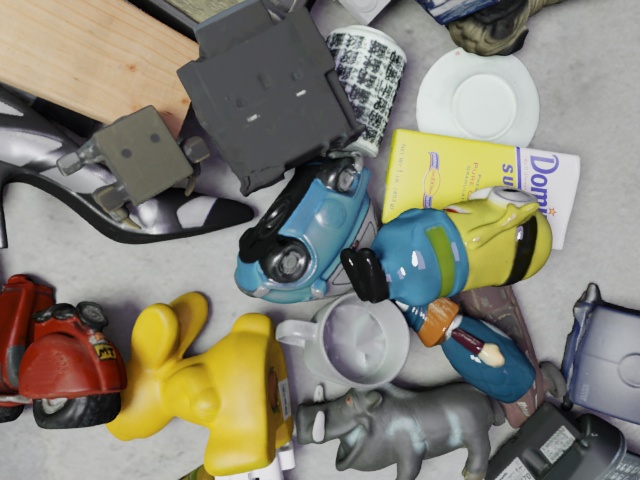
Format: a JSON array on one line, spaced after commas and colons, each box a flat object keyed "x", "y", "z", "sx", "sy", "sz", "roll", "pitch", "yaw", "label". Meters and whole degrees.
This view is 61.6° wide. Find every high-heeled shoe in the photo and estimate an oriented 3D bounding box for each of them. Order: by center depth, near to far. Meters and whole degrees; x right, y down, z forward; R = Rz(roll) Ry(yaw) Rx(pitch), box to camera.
[{"x": -0.184, "y": -0.068, "z": 0.473, "sx": 0.249, "sy": 0.086, "sz": 0.145, "roll": -5, "pitch": 88, "yaw": -27, "label": "high-heeled shoe"}]

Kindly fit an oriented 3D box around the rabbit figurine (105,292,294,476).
[{"x": -0.122, "y": 0.132, "z": 0.488, "sx": 0.173, "sy": 0.122, "sz": 0.162, "roll": -11, "pitch": 92, "yaw": 13, "label": "rabbit figurine"}]

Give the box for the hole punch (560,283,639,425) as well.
[{"x": 0.319, "y": 0.127, "z": 0.546, "sx": 0.116, "sy": 0.092, "sz": 0.142, "roll": 11, "pitch": 96, "yaw": -3, "label": "hole punch"}]

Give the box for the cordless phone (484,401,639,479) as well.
[{"x": 0.276, "y": 0.256, "z": 0.553, "sx": 0.184, "sy": 0.089, "sz": 0.146, "roll": 28, "pitch": 107, "yaw": -27, "label": "cordless phone"}]

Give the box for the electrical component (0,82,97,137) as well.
[{"x": -0.259, "y": -0.140, "z": 0.479, "sx": 0.119, "sy": 0.048, "sz": 0.075, "roll": 28, "pitch": 93, "yaw": -36, "label": "electrical component"}]

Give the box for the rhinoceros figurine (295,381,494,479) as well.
[{"x": 0.072, "y": 0.180, "z": 0.519, "sx": 0.190, "sy": 0.073, "sz": 0.112, "roll": -6, "pitch": 105, "yaw": 4, "label": "rhinoceros figurine"}]

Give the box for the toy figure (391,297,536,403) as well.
[{"x": 0.124, "y": 0.088, "z": 0.500, "sx": 0.154, "sy": 0.064, "sz": 0.058, "roll": 38, "pitch": 48, "yaw": 5, "label": "toy figure"}]

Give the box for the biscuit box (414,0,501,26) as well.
[{"x": 0.127, "y": -0.297, "z": 0.473, "sx": 0.059, "sy": 0.063, "sz": 0.202, "roll": 21, "pitch": 72, "yaw": -40, "label": "biscuit box"}]

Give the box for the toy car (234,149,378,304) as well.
[{"x": -0.001, "y": -0.002, "z": 0.499, "sx": 0.103, "sy": 0.109, "sz": 0.161, "roll": 39, "pitch": 81, "yaw": -24, "label": "toy car"}]

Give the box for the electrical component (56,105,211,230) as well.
[{"x": -0.139, "y": -0.057, "z": 0.422, "sx": 0.102, "sy": 0.045, "sz": 0.078, "roll": -42, "pitch": 104, "yaw": -20, "label": "electrical component"}]

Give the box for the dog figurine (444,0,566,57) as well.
[{"x": 0.230, "y": -0.247, "z": 0.516, "sx": 0.172, "sy": 0.121, "sz": 0.190, "roll": 24, "pitch": 105, "yaw": -4, "label": "dog figurine"}]

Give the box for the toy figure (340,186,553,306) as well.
[{"x": 0.111, "y": 0.010, "z": 0.459, "sx": 0.180, "sy": 0.082, "sz": 0.089, "roll": -20, "pitch": 123, "yaw": -17, "label": "toy figure"}]

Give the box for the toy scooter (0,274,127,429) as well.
[{"x": -0.243, "y": 0.093, "z": 0.473, "sx": 0.184, "sy": 0.075, "sz": 0.135, "roll": -8, "pitch": 76, "yaw": 27, "label": "toy scooter"}]

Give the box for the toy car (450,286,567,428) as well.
[{"x": 0.186, "y": 0.099, "z": 0.547, "sx": 0.089, "sy": 0.053, "sz": 0.202, "roll": -21, "pitch": 95, "yaw": -8, "label": "toy car"}]

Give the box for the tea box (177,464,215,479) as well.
[{"x": -0.109, "y": 0.285, "z": 0.467, "sx": 0.068, "sy": 0.170, "sz": 0.098, "roll": -30, "pitch": 98, "yaw": -2, "label": "tea box"}]

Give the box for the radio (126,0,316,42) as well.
[{"x": -0.112, "y": -0.255, "z": 0.478, "sx": 0.229, "sy": 0.073, "sz": 0.131, "roll": 32, "pitch": 90, "yaw": -8, "label": "radio"}]

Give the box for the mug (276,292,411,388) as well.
[{"x": 0.012, "y": 0.095, "z": 0.493, "sx": 0.109, "sy": 0.107, "sz": 0.081, "roll": 6, "pitch": 72, "yaw": -15, "label": "mug"}]

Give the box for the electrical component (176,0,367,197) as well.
[{"x": -0.043, "y": -0.116, "z": 0.426, "sx": 0.115, "sy": 0.058, "sz": 0.134, "roll": -30, "pitch": 93, "yaw": -7, "label": "electrical component"}]
